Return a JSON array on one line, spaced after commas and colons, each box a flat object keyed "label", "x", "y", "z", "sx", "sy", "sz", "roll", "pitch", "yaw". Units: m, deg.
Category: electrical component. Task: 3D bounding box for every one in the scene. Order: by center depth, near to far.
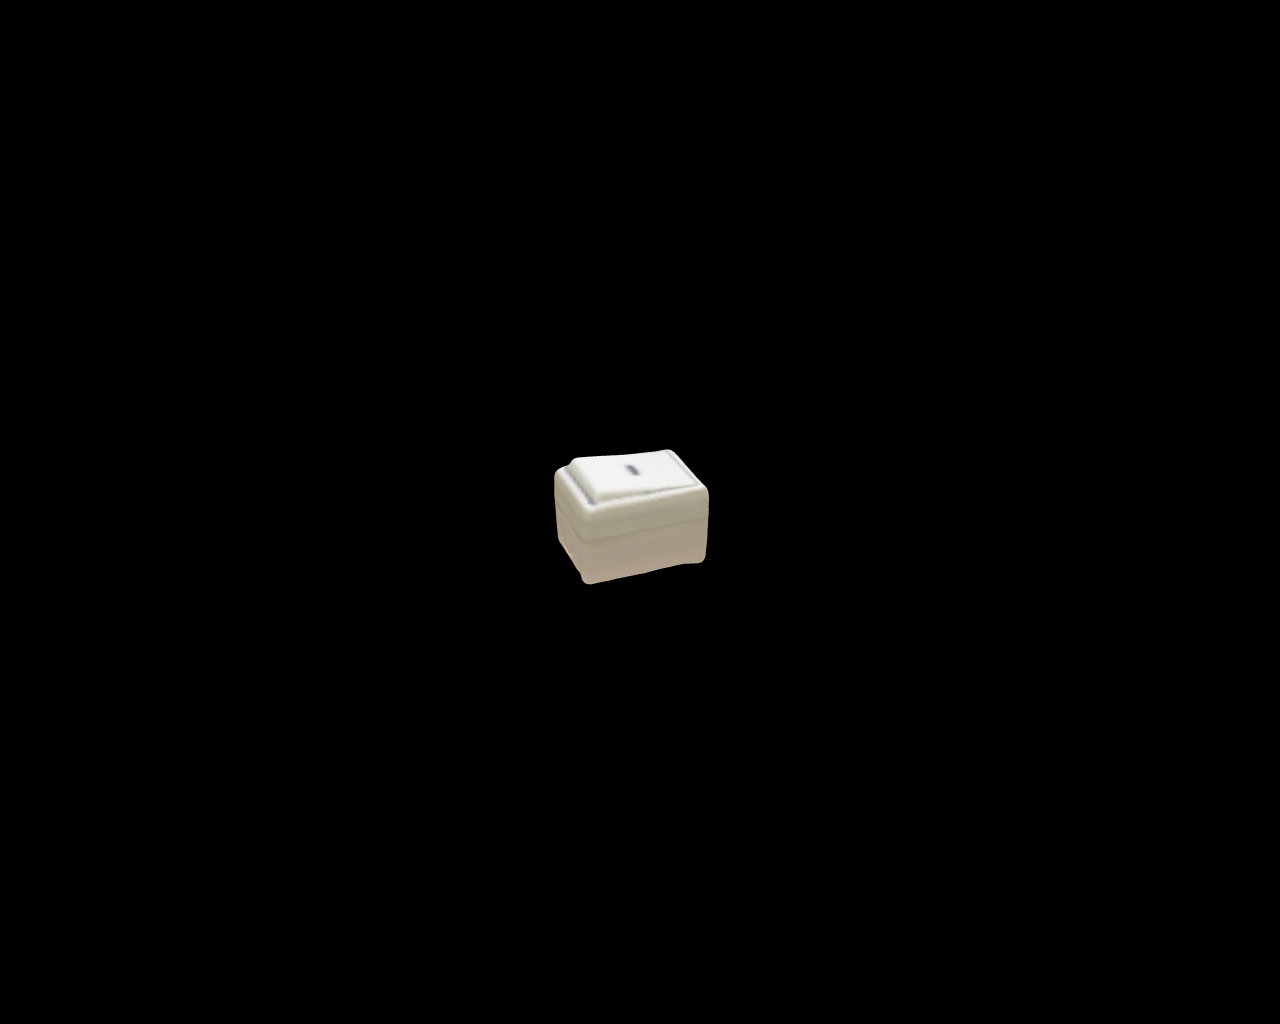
[{"label": "electrical component", "x": 0.001, "y": -0.003, "z": 0.650, "sx": 0.096, "sy": 0.061, "sz": 0.062, "roll": -11, "pitch": 32, "yaw": -18}]
